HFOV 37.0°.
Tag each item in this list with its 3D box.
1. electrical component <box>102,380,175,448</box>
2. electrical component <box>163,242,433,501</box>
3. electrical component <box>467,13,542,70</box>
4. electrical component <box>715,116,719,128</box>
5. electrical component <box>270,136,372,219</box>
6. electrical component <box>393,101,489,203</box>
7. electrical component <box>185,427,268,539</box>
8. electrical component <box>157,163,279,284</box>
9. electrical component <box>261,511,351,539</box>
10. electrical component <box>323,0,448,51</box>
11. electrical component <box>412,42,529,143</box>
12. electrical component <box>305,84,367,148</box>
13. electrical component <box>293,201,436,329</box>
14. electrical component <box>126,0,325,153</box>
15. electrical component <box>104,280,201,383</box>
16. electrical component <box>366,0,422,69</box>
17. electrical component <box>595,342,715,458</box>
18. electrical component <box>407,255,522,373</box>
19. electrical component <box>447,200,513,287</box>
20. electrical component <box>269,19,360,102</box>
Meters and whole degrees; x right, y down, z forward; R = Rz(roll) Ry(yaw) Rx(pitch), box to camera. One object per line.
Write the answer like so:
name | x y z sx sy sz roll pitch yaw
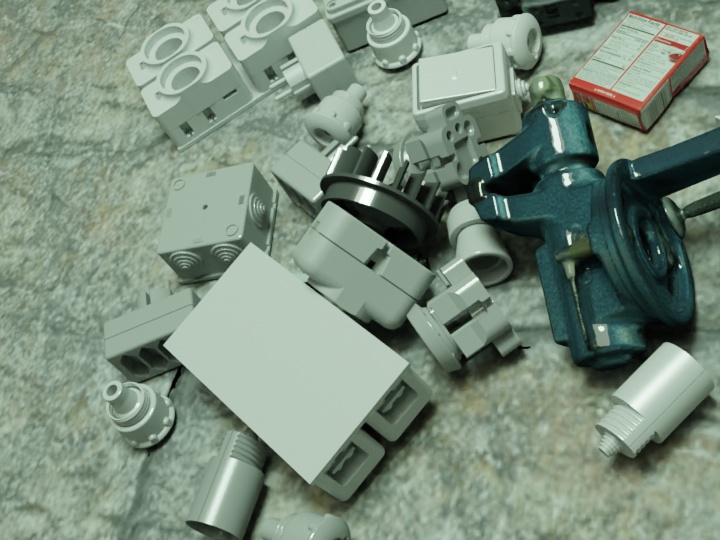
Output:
electrical component | -0.180 0.109 0.853 0.048 0.062 0.048 -13 53 18
electrical component | -0.047 0.074 0.807 0.186 0.060 0.105 36 83 38
electrical component | 0.124 -0.197 0.935 0.062 0.048 0.048 6 60 37
electrical component | 0.301 -0.103 0.783 0.081 0.042 0.064 -48 52 -10
electrical component | -0.023 -0.085 0.924 0.077 0.047 0.066 -44 50 -9
electrical component | 0.064 -0.090 0.872 0.057 0.078 0.058 -15 13 41
electrical component | -0.093 0.154 0.791 0.043 0.043 0.081 4 60 28
electrical component | -0.125 -0.042 0.942 0.100 0.048 0.099 -9 54 20
electrical component | -0.041 0.187 0.743 0.062 0.048 0.048 9 62 38
electrical component | 0.019 -0.280 1.035 0.109 0.056 0.108 -20 51 12
electrical component | 0.095 -0.148 0.902 0.096 0.061 0.061 -12 53 18
electrical component | -0.016 -0.140 0.962 0.048 0.048 0.062 15 59 33
electrical component | 0.000 0.000 0.808 0.059 0.095 0.054 -55 16 1
electrical component | -0.129 -0.215 1.058 0.186 0.060 0.105 -33 50 1
electrical component | -0.168 0.041 0.905 0.083 0.047 0.075 -22 51 10
electrical component | 0.026 -0.219 0.984 0.048 0.062 0.048 -13 53 18
electrical component | 0.187 0.091 0.701 0.081 0.043 0.043 -43 50 -7
electrical component | 0.071 0.037 0.781 0.057 0.058 0.078 -36 88 2
electrical component | 0.091 -0.021 0.825 0.045 0.045 0.055 -17 51 15
electrical component | -0.049 -0.183 1.005 0.077 0.047 0.065 -29 50 5
